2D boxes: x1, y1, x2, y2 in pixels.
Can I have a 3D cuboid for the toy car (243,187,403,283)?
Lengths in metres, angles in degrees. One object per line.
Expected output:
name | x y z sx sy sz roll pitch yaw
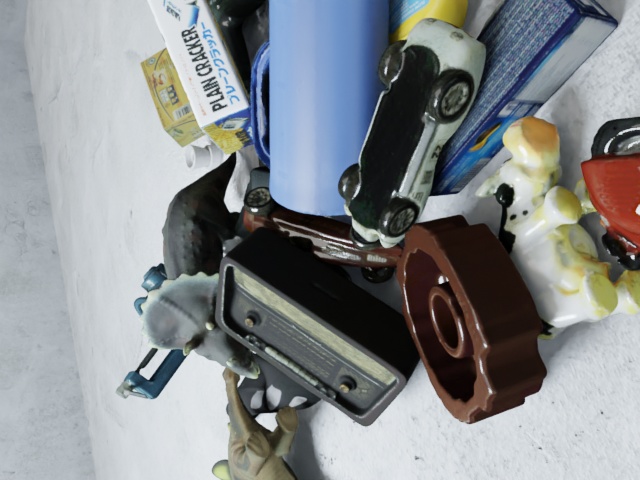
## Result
toy car | -0.001 -0.002 0.609 0.202 0.053 0.089 19 151 24

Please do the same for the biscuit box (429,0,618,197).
biscuit box | 0.144 -0.121 0.459 0.202 0.059 0.063 -53 54 44

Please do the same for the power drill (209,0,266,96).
power drill | -0.152 -0.300 0.854 0.232 0.086 0.207 -15 75 52

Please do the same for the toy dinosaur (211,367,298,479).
toy dinosaur | -0.049 0.388 0.753 0.198 0.105 0.471 -32 79 54

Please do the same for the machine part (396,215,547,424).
machine part | 0.123 0.066 0.465 0.179 0.056 0.179 165 89 -80

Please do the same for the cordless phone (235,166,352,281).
cordless phone | -0.018 -0.011 0.710 0.184 0.089 0.146 40 125 31

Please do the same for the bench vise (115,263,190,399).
bench vise | -0.225 0.162 0.867 0.129 0.240 0.223 -16 123 48

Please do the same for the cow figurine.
cow figurine | 0.175 -0.009 0.428 0.098 0.068 0.167 -42 60 56

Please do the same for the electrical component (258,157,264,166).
electrical component | -0.070 -0.112 0.801 0.063 0.021 0.094 -6 91 56

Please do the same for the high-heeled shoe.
high-heeled shoe | -0.065 0.250 0.831 0.145 0.086 0.248 27 140 17

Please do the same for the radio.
radio | -0.007 0.098 0.600 0.230 0.073 0.131 33 136 13

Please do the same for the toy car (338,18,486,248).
toy car | 0.073 -0.084 0.465 0.074 0.056 0.201 44 131 33

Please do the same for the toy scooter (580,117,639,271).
toy scooter | 0.246 -0.008 0.318 0.184 0.075 0.135 10 104 49

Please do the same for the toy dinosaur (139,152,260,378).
toy dinosaur | -0.168 0.005 0.769 0.192 0.131 0.405 54 -155 -65

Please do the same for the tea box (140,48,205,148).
tea box | -0.244 -0.261 0.953 0.098 0.068 0.170 -27 63 7
